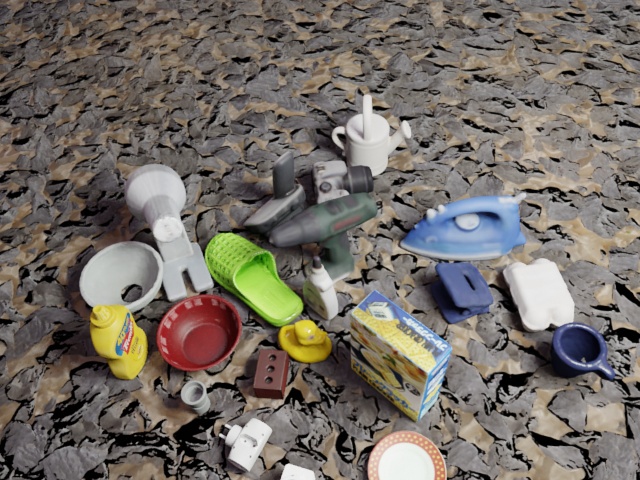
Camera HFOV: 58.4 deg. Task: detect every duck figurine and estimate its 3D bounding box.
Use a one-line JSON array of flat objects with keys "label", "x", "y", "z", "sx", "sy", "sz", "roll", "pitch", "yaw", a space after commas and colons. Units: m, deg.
[{"label": "duck figurine", "x": -0.030, "y": 0.180, "z": 1.075, "sx": 0.104, "sy": 0.086, "sz": 0.077, "roll": 15, "pitch": 56, "yaw": 14}]

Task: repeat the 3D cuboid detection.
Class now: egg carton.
[{"label": "egg carton", "x": 0.425, "y": 0.106, "z": 1.114, "sx": 0.107, "sy": 0.069, "sz": 0.150, "roll": -9, "pitch": 54, "yaw": -3}]

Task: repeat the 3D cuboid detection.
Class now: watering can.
[{"label": "watering can", "x": 0.117, "y": -0.248, "z": 1.316, "sx": 0.173, "sy": 0.194, "sz": 0.100, "roll": -15, "pitch": 54, "yaw": -7}]

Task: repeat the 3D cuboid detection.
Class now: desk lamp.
[{"label": "desk lamp", "x": -0.304, "y": -0.020, "z": 1.159, "sx": 0.118, "sy": 0.214, "sz": 0.202, "roll": -22, "pitch": 55, "yaw": -12}]

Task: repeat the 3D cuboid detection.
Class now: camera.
[{"label": "camera", "x": 0.053, "y": -0.122, "z": 1.284, "sx": 0.137, "sy": 0.101, "sz": 0.143, "roll": -10, "pitch": 54, "yaw": -4}]

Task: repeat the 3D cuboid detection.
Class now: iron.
[{"label": "iron", "x": 0.297, "y": -0.039, "z": 1.184, "sx": 0.258, "sy": 0.141, "sz": 0.118, "roll": -6, "pitch": 53, "yaw": -1}]

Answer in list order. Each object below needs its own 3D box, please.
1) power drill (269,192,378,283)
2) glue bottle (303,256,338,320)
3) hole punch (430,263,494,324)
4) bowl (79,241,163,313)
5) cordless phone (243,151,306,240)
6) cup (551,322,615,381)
[{"label": "power drill", "x": 0.010, "y": 0.004, "z": 1.127, "sx": 0.230, "sy": 0.209, "sz": 0.075, "roll": -30, "pitch": 57, "yaw": -18}, {"label": "glue bottle", "x": -0.001, "y": 0.084, "z": 1.090, "sx": 0.037, "sy": 0.173, "sz": 0.078, "roll": -39, "pitch": 60, "yaw": -23}, {"label": "hole punch", "x": 0.279, "y": 0.092, "z": 1.120, "sx": 0.101, "sy": 0.091, "sz": 0.108, "roll": -17, "pitch": 54, "yaw": -9}, {"label": "bowl", "x": -0.395, "y": 0.089, "z": 1.170, "sx": 0.167, "sy": 0.075, "sz": 0.167, "roll": -1, "pitch": 53, "yaw": 2}, {"label": "cordless phone", "x": -0.101, "y": -0.097, "z": 1.222, "sx": 0.094, "sy": 0.185, "sz": 0.148, "roll": 31, "pitch": 61, "yaw": 24}, {"label": "cup", "x": 0.460, "y": 0.215, "z": 1.016, "sx": 0.092, "sy": 0.095, "sz": 0.117, "roll": -34, "pitch": 59, "yaw": -20}]
